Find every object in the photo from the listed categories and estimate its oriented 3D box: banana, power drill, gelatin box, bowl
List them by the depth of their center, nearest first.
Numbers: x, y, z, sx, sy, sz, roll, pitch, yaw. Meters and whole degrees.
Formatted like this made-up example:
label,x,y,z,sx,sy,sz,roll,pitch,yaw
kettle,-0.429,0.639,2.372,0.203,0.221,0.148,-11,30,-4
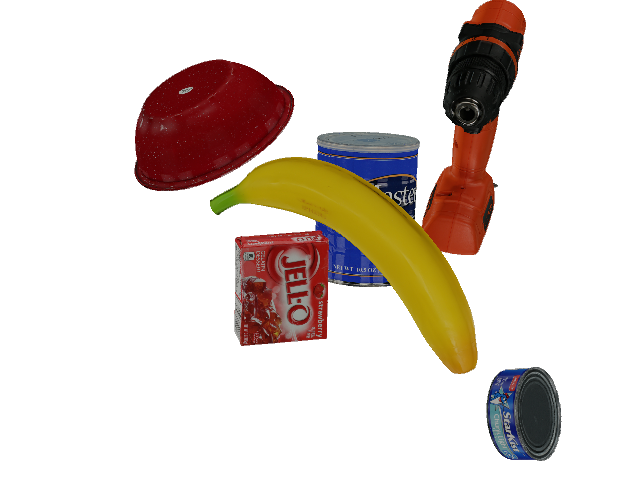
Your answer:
label,x,y,z,sx,sy,sz,roll,pitch,yaw
banana,0.027,0.002,0.663,0.198,0.070,0.037,34,21,14
gelatin box,-0.031,0.039,0.864,0.073,0.089,0.030,-4,22,-15
power drill,0.124,-0.084,0.870,0.057,0.188,0.184,15,36,11
bowl,-0.108,-0.115,0.962,0.162,0.055,0.162,-20,33,13

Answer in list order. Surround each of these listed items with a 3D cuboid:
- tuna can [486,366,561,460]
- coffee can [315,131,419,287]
label,x,y,z,sx,sy,sz,roll,pitch,yaw
tuna can,0.189,0.161,0.991,0.034,0.086,0.085,-9,-6,38
coffee can,0.045,-0.034,1.078,0.103,0.140,0.103,2,13,-1
